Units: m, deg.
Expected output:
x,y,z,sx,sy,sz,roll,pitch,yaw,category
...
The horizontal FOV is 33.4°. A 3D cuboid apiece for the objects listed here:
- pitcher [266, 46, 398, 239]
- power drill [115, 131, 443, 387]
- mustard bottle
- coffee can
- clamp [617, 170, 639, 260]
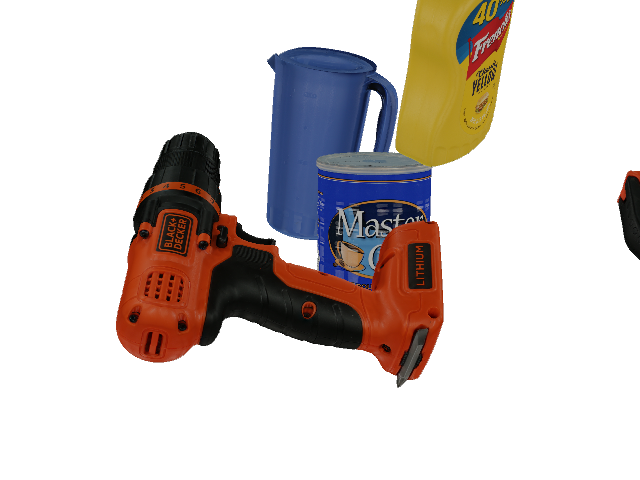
x,y,z,sx,sy,sz,roll,pitch,yaw,category
0.003,-0.126,1.414,0.144,0.243,0.149,-1,24,-20,pitcher
-0.022,0.009,0.651,0.187,0.057,0.184,10,43,-6,power drill
0.099,-0.150,0.743,0.058,0.192,0.096,30,47,26,mustard bottle
0.047,-0.004,0.953,0.103,0.140,0.103,0,12,0,coffee can
0.267,0.013,0.703,0.120,0.039,0.171,-5,45,-24,clamp
